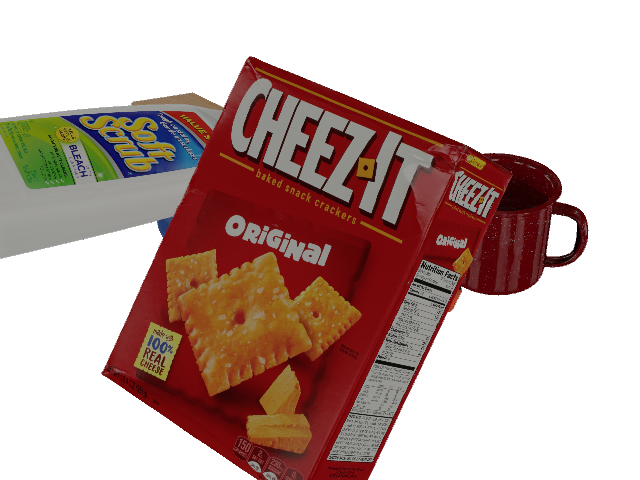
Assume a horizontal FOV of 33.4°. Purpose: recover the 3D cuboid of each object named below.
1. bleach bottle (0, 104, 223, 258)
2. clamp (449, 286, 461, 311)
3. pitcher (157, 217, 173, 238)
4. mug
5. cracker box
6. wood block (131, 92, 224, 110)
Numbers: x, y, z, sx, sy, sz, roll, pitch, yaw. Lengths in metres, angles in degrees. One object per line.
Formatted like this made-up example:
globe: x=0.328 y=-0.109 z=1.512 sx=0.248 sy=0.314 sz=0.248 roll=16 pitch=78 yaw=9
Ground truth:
bleach bottle: x=-0.129 y=-0.062 z=0.782 sx=0.250 sy=0.103 sz=0.068 roll=-15 pitch=-32 yaw=-26
clamp: x=0.071 y=0.006 z=1.206 sx=0.164 sy=0.036 sz=0.210 roll=-16 pitch=51 yaw=-35
pitcher: x=-0.049 y=0.016 z=1.024 sx=0.243 sy=0.145 sz=0.148 roll=30 pitch=32 yaw=31
mug: x=0.150 y=-0.009 z=0.835 sx=0.117 sy=0.081 sz=0.093 roll=8 pitch=34 yaw=14
cracker box: x=-0.014 y=0.021 z=0.616 sx=0.164 sy=0.214 sz=0.072 roll=27 pitch=5 yaw=33
wood block: x=-0.140 y=-0.105 z=1.276 sx=0.090 sy=0.090 sz=0.206 roll=-13 pitch=28 yaw=-33
